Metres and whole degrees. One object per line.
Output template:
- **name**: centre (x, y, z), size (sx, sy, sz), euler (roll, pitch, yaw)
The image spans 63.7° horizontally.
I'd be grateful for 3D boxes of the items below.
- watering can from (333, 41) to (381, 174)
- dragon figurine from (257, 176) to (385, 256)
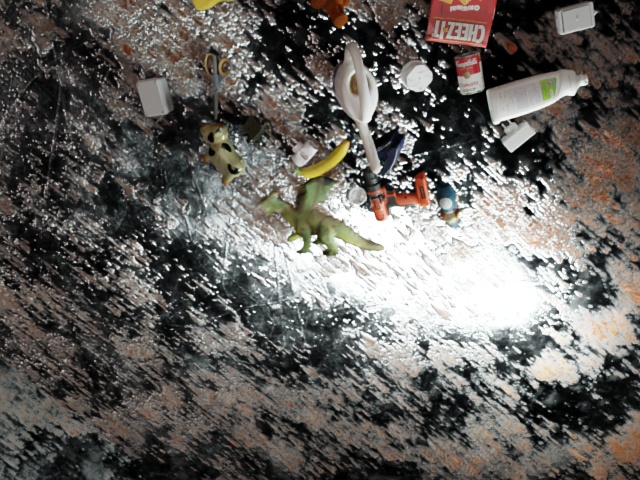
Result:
- **watering can**: centre (0.107, -0.370, 1.425), size (0.104, 0.228, 0.342), euler (-12, 112, -2)
- **dragon figurine**: centre (0.005, -0.083, 1.643), size (0.410, 0.124, 0.240), euler (1, 105, 2)
